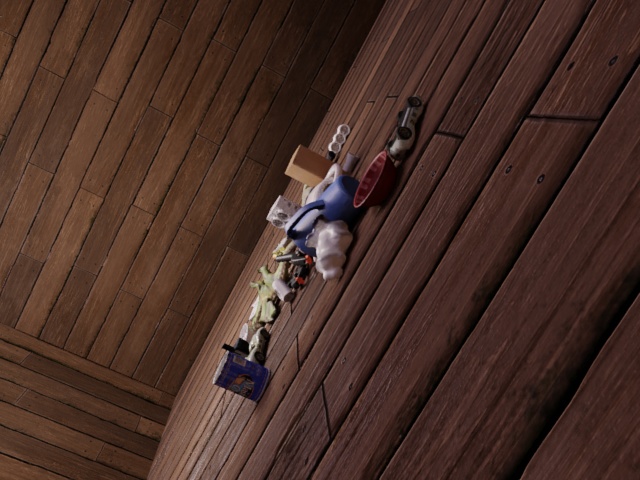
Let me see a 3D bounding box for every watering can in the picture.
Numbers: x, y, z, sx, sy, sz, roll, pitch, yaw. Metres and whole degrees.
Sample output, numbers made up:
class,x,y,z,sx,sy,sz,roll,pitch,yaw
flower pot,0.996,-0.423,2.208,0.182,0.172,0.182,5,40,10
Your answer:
class,x,y,z,sx,sy,sz,roll,pitch,yaw
watering can,0.005,-0.087,1.720,0.222,0.104,0.351,150,136,-73

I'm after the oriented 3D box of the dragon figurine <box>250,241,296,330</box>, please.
class,x,y,z,sx,sy,sz,roll,pitch,yaw
dragon figurine,-0.169,0.199,1.925,0.401,0.122,0.249,-56,30,40

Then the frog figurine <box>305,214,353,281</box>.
class,x,y,z,sx,sy,sz,roll,pitch,yaw
frog figurine,0.038,0.028,1.361,0.135,0.122,0.162,-49,51,25
